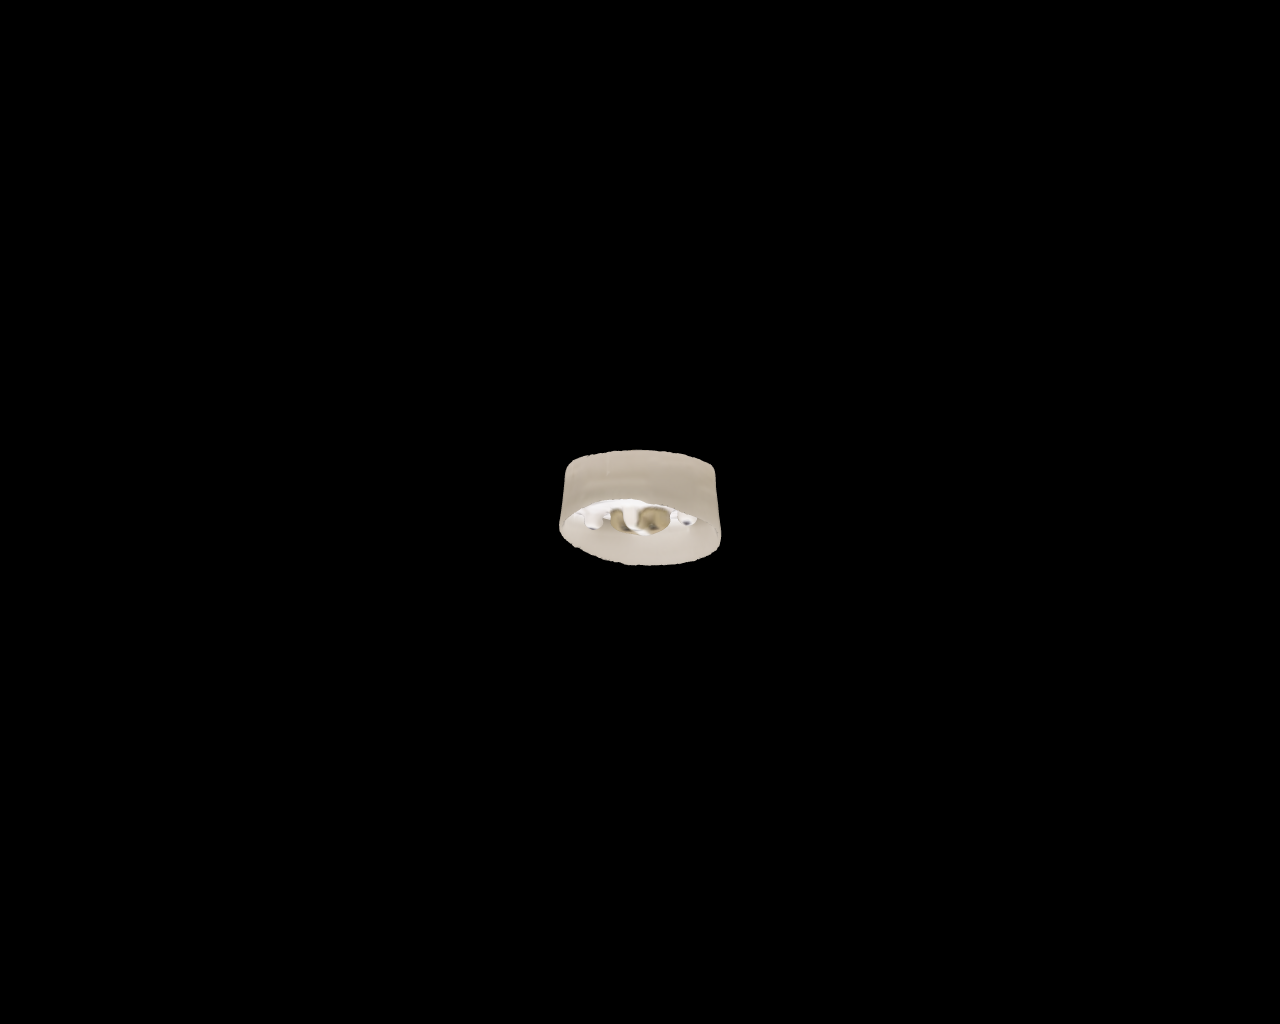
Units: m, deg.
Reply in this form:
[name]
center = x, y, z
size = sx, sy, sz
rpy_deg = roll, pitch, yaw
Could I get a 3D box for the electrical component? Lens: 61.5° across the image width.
[electrical component]
center = 0.001, -0.003, 0.650
size = 0.099, 0.064, 0.099
rpy_deg = 0, -11, 0
